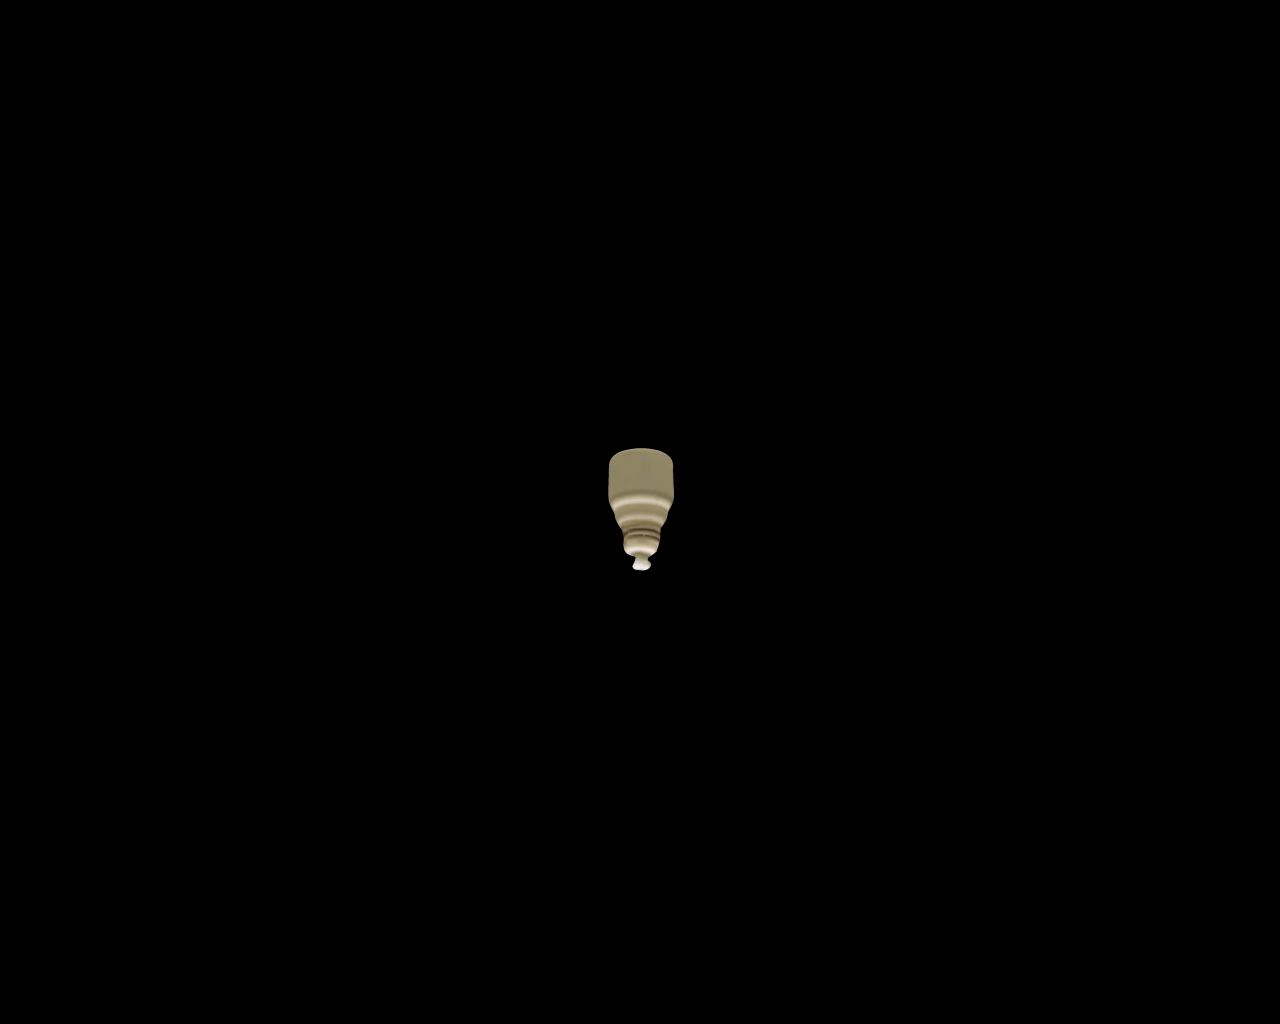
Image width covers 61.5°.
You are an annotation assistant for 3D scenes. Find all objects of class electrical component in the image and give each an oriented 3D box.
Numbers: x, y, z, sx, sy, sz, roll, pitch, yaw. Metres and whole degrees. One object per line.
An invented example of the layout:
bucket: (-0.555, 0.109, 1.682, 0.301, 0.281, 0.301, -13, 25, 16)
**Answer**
electrical component: (0.001, -0.003, 0.650, 0.040, 0.078, 0.040, 0, -21, 0)
